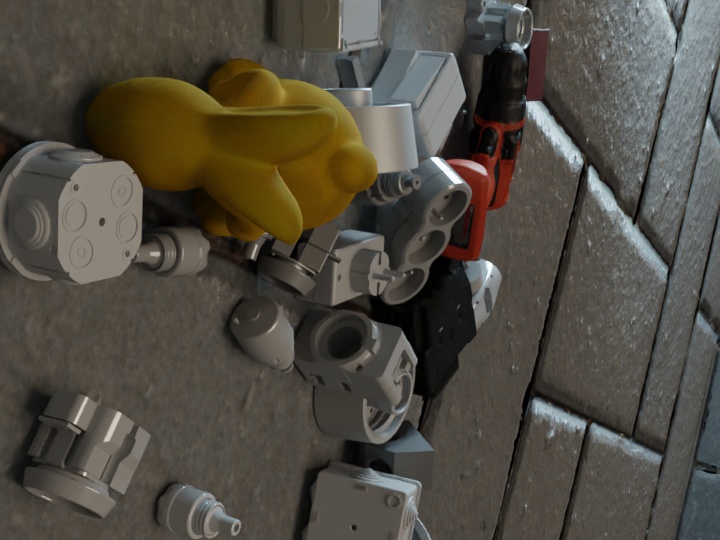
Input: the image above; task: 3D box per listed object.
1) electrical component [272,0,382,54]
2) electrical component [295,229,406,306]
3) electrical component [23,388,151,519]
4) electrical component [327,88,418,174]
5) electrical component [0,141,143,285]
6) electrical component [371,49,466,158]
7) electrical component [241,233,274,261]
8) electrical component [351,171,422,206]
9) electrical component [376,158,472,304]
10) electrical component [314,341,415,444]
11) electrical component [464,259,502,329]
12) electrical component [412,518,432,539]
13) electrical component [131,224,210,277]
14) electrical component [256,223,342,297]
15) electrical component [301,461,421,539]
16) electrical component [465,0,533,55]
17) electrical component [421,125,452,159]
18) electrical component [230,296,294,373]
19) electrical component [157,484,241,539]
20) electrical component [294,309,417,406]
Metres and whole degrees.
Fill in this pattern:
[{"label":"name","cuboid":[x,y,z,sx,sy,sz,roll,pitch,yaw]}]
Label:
[{"label":"electrical component","cuboid":[-0.022,-0.199,0.808,0.096,0.061,0.061,-34,129,-63]},{"label":"electrical component","cuboid":[0.000,0.000,0.897,0.083,0.076,0.047,-20,117,-58]},{"label":"electrical component","cuboid":[-0.168,0.114,0.652,0.078,0.058,0.057,56,49,-54]},{"label":"electrical component","cuboid":[-0.010,-0.107,0.813,0.108,0.108,0.060,-19,110,-58]},{"label":"electrical component","cuboid":[-0.165,-0.031,0.610,0.080,0.051,0.080,-30,126,-54]},{"label":"electrical component","cuboid":[0.049,-0.154,0.945,0.096,0.062,0.061,-62,148,-29]},{"label":"electrical component","cuboid":[-0.073,-0.037,0.795,0.035,0.035,0.061,31,75,-60]},{"label":"electrical component","cuboid":[0.018,-0.074,0.908,0.040,0.078,0.040,-6,99,-48]},{"label":"electrical component","cuboid":[0.039,-0.044,0.958,0.052,0.073,0.138,-5,134,-41]},{"label":"electrical component","cuboid":[0.012,0.105,0.973,0.108,0.060,0.108,-30,126,-55]},{"label":"electrical component","cuboid":[0.114,0.016,1.147,0.077,0.043,0.079,-57,144,-35]},{"label":"electrical component","cuboid":[0.023,0.277,1.011,0.108,0.108,0.060,-69,156,-18]},{"label":"electrical component","cuboid":[-0.128,-0.012,0.703,0.061,0.035,0.035,-6,105,-58]},{"label":"electrical component","cuboid":[-0.049,-0.013,0.827,0.055,0.066,0.048,-64,-175,-11]},{"label":"electrical component","cuboid":[0.000,0.225,0.957,0.048,0.100,0.099,9,92,-75]},{"label":"electrical component","cuboid":[0.142,-0.245,1.090,0.048,0.055,0.066,-59,146,-32]},{"label":"electrical component","cuboid":[0.068,-0.142,1.008,0.078,0.040,0.040,-65,149,-25]},{"label":"electrical component","cuboid":[-0.070,0.054,0.826,0.040,0.040,0.078,-62,148,-28]},{"label":"electrical component","cuboid":[-0.113,0.176,0.768,0.035,0.061,0.035,-30,126,-54]},{"label":"electrical component","cuboid":[-0.007,0.070,0.895,0.050,0.089,0.055,-64,148,-26]}]
